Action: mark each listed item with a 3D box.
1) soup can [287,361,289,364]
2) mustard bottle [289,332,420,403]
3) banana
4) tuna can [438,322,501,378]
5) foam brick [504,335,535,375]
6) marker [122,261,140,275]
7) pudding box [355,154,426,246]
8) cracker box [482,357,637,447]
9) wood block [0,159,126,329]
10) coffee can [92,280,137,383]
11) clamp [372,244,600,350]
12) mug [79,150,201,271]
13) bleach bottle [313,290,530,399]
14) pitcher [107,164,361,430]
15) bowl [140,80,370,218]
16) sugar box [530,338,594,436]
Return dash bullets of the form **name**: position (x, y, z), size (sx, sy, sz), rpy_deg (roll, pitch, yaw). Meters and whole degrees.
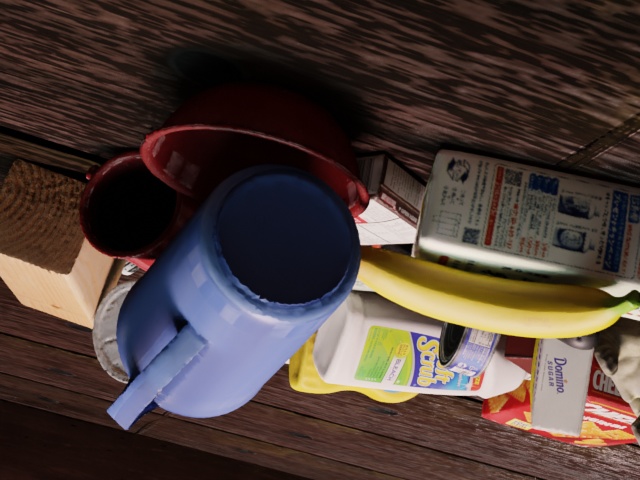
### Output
- **soup can**: position (-0.017, 0.111, 1.223), size (0.102, 0.068, 0.068), rpy_deg (7, 161, 18)
- **mustard bottle**: position (0.065, 0.126, 1.157), size (0.191, 0.096, 0.058), rpy_deg (10, 166, -19)
- **banana**: position (0.115, 0.035, 0.723), size (0.198, 0.037, 0.069), rpy_deg (7, 144, 16)
- **tuna can**: position (0.142, 0.085, 1.008), size (0.033, 0.086, 0.086), rpy_deg (17, 161, -7)
- **foam brick**: position (0.226, 0.105, 1.065), size (0.053, 0.051, 0.078), rpy_deg (-2, 157, 36)
- **marker**: position (-0.190, 0.018, 1.144), size (0.020, 0.020, 0.121), rpy_deg (21, 160, -22)
- **pudding box**: position (0.028, -0.028, 0.832), size (0.114, 0.039, 0.089), rpy_deg (-1, 158, 41)
- **cracker box**: position (0.305, 0.178, 1.191), size (0.164, 0.072, 0.214), rpy_deg (17, 161, -16)
- **wood block**: position (-0.255, 0.011, 1.041), size (0.091, 0.090, 0.206), rpy_deg (19, 162, 1)
- **coffee can**: position (-0.152, 0.097, 1.111), size (0.103, 0.103, 0.140), rpy_deg (2, 175, 29)
- **clamp**: position (0.144, 0.029, 0.868), size (0.210, 0.036, 0.164), rpy_deg (18, -163, 26)
- **mug**: position (-0.151, -0.025, 0.902), size (0.117, 0.093, 0.081), rpy_deg (34, 176, 24)
- **bleach bottle**: position (0.124, 0.111, 1.104), size (0.250, 0.103, 0.068), rpy_deg (9, -155, -21)
- **pitcher**: position (-0.067, 0.047, 0.759), size (0.144, 0.149, 0.243), rpy_deg (3, 159, -19)
- **bowl**: position (-0.040, -0.065, 0.741), size (0.162, 0.055, 0.162), rpy_deg (12, 162, 4)
- **sugar box**: position (0.208, 0.106, 0.926), size (0.048, 0.093, 0.176), rpy_deg (9, -178, 13)
